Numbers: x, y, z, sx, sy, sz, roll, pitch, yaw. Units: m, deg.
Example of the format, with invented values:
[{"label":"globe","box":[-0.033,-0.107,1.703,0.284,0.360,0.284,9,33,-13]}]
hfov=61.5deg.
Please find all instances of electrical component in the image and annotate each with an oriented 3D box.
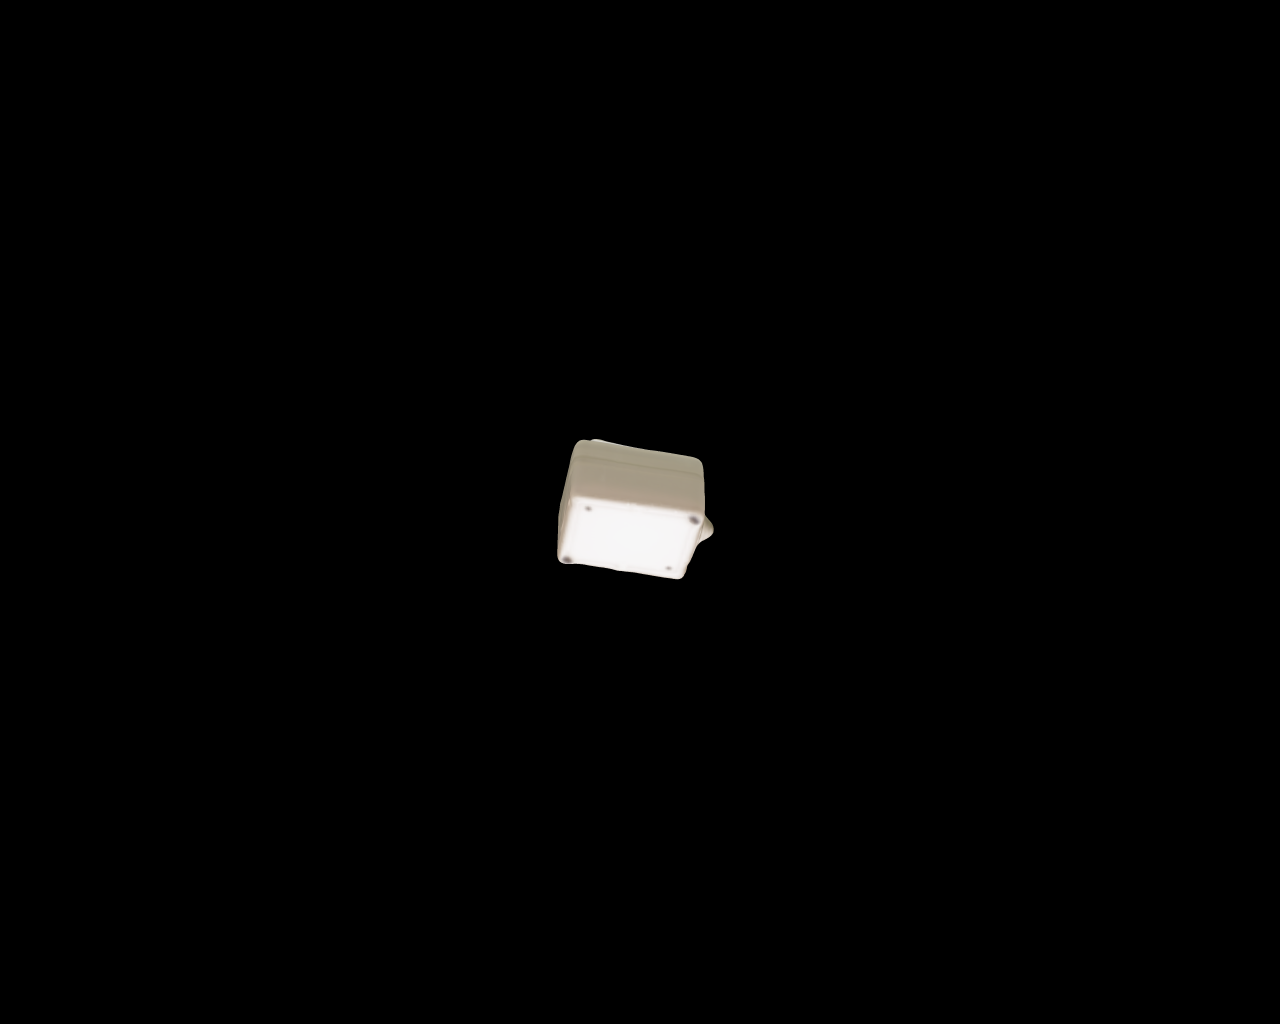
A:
[{"label":"electrical component","box":[0.001,-0.003,0.650,0.096,0.061,0.061,9,44,-8]}]
